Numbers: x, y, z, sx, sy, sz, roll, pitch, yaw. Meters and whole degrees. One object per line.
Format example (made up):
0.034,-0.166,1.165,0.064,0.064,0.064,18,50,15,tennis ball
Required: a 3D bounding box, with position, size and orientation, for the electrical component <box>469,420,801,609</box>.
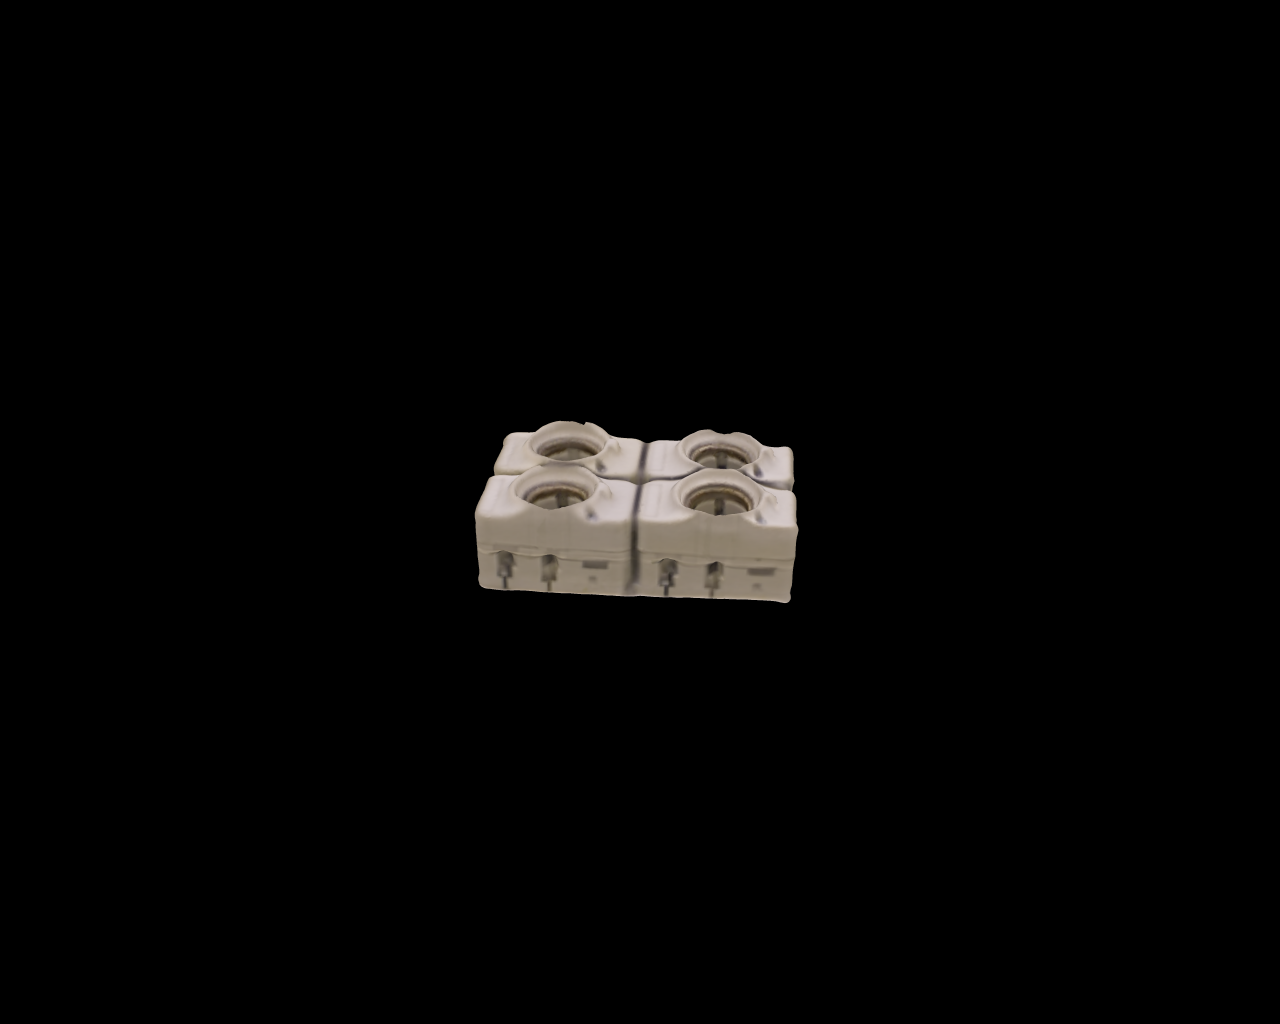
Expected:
0.001,-0.003,0.650,0.186,0.060,0.106,3,32,5,electrical component
